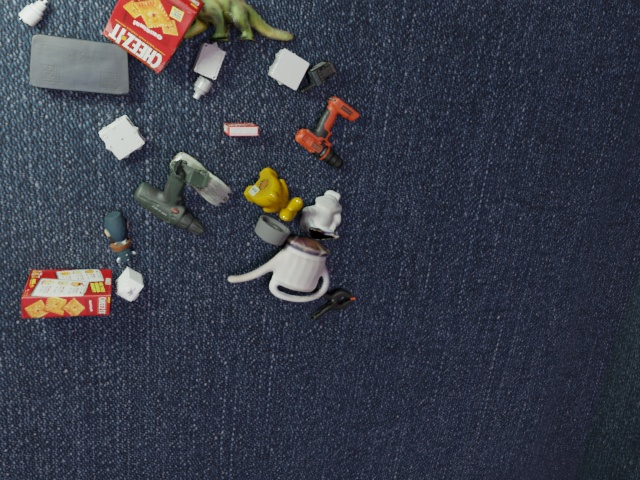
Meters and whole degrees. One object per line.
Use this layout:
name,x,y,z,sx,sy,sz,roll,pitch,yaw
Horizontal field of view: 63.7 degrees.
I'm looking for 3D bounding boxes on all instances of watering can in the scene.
watering can,-0.107,0.089,1.675,0.346,0.105,0.223,16,101,-27

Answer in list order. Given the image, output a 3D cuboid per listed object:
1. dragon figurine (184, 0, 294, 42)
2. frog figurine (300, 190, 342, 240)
dragon figurine,-0.252,-0.646,1.359,0.413,0.122,0.240,-15,107,-37
frog figurine,0.005,-0.085,1.679,0.137,0.121,0.162,11,68,-13
